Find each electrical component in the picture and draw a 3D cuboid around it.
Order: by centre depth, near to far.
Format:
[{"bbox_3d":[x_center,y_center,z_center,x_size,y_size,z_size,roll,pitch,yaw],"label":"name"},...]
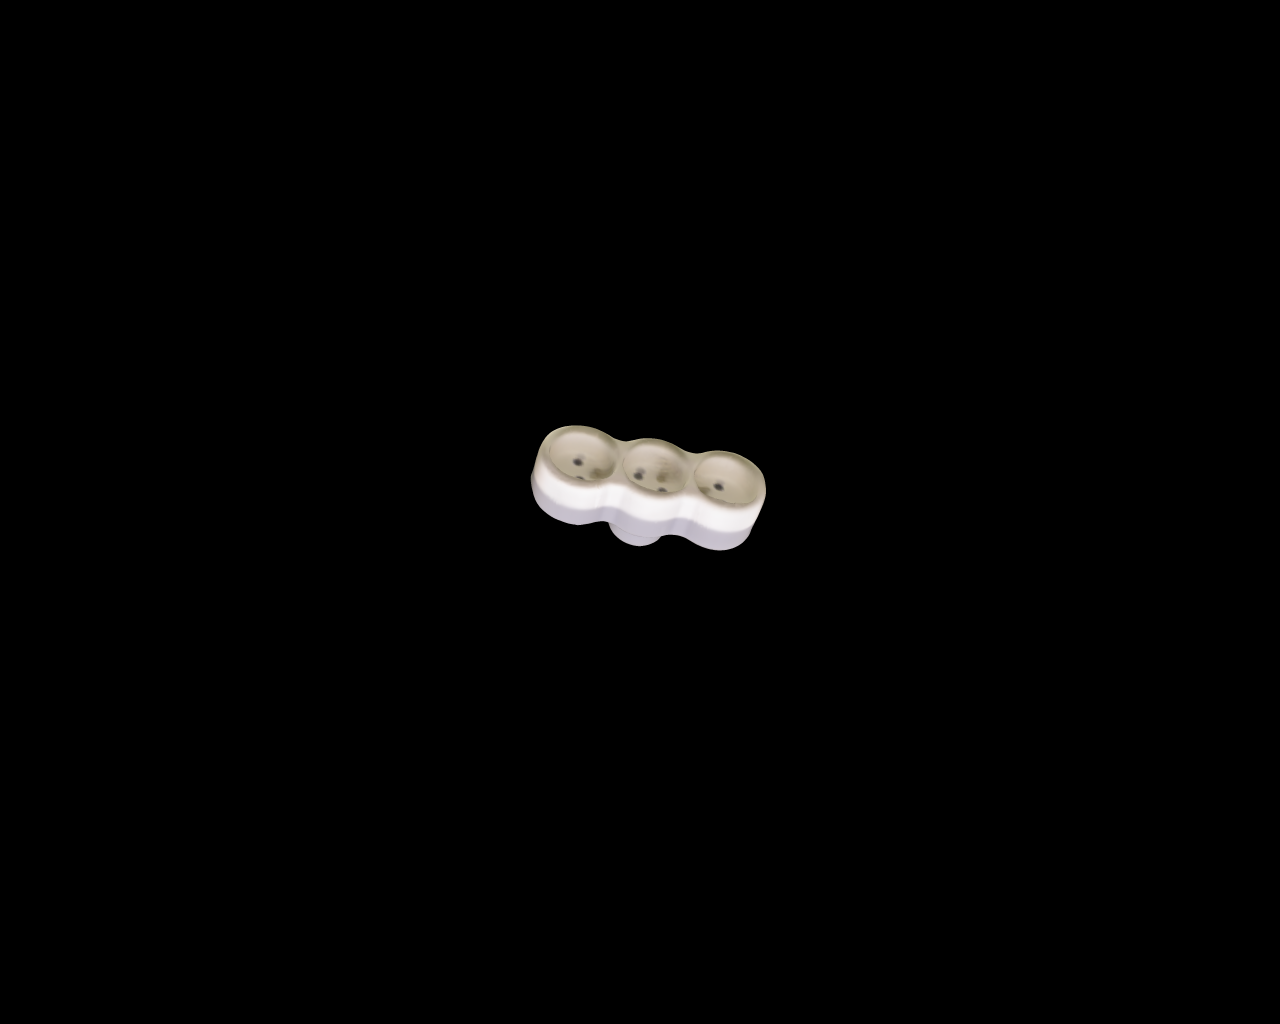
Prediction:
[{"bbox_3d":[0.001,-0.003,0.650,0.138,0.052,0.073,10,-43,-11],"label":"electrical component"}]
